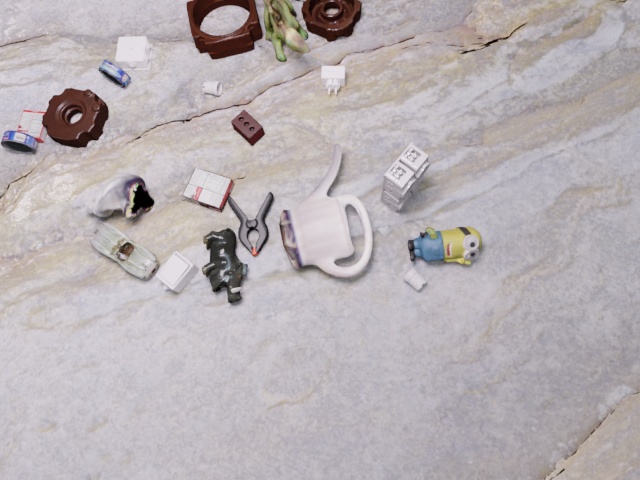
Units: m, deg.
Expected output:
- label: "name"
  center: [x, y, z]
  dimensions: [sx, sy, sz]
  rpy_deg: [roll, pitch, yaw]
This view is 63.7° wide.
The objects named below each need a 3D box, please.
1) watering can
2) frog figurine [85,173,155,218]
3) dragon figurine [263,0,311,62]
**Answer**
- label: "watering can"
  center: [0.004, -0.065, 1.300]
  dimensions: [0.224, 0.102, 0.352]
  rpy_deg: [-14, 73, 0]
- label: "frog figurine"
  center: [-0.539, -0.118, 1.349]
  dimensions: [0.159, 0.120, 0.140]
  rpy_deg: [8, 42, 15]
- label: "dragon figurine"
  center: [-0.129, -0.659, 1.429]
  dimensions: [0.122, 0.240, 0.415]
  rpy_deg: [-28, 76, 1]
